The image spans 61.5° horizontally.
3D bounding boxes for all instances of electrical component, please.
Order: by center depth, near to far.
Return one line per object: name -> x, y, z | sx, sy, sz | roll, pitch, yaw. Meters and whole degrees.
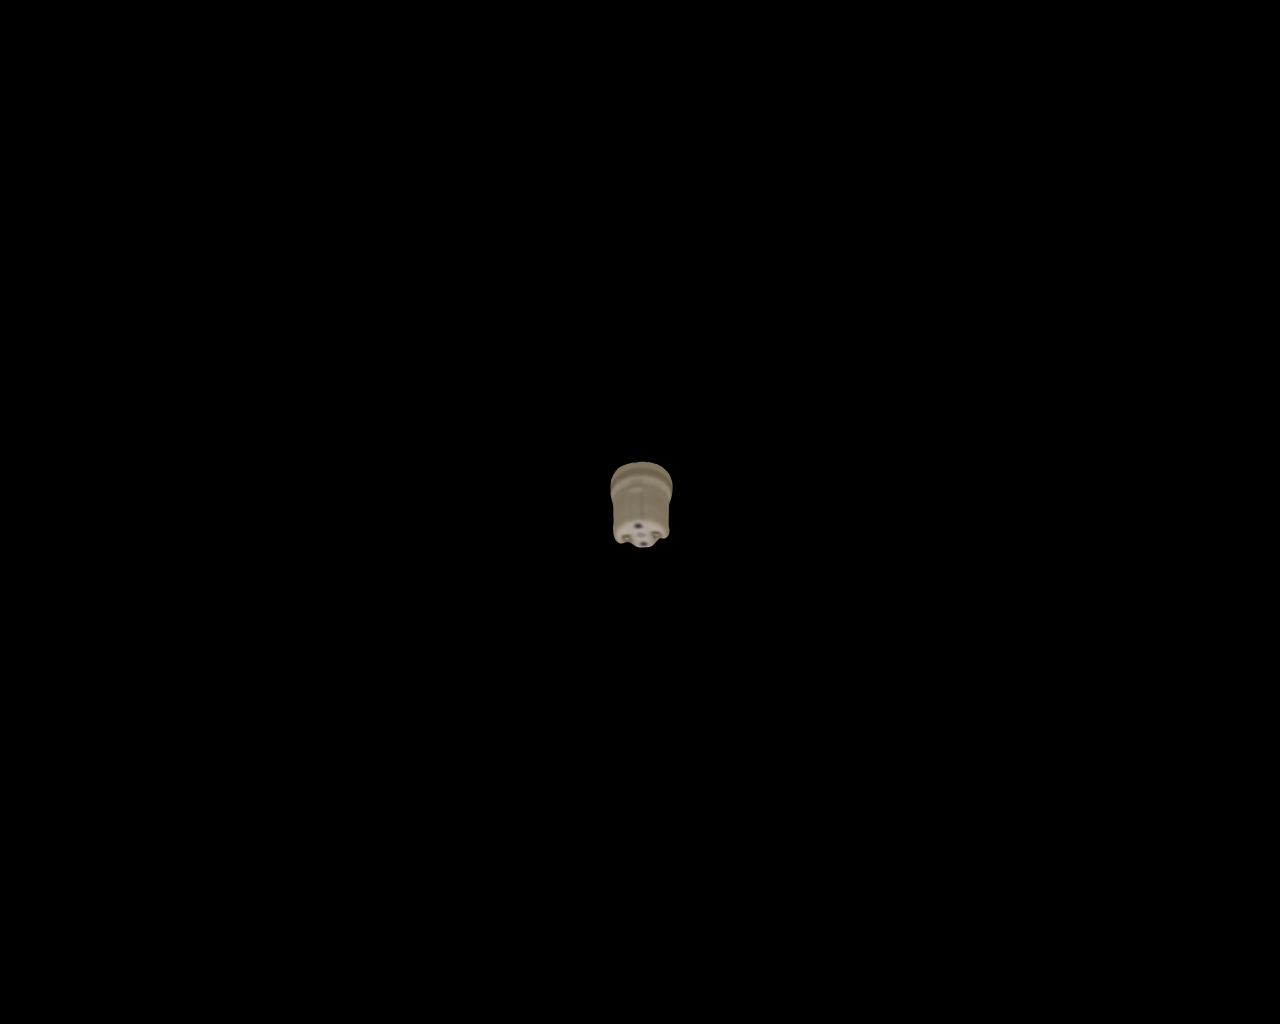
electrical component -> 0.001, -0.003, 0.650 | 0.040, 0.046, 0.040 | 0, -43, 0
